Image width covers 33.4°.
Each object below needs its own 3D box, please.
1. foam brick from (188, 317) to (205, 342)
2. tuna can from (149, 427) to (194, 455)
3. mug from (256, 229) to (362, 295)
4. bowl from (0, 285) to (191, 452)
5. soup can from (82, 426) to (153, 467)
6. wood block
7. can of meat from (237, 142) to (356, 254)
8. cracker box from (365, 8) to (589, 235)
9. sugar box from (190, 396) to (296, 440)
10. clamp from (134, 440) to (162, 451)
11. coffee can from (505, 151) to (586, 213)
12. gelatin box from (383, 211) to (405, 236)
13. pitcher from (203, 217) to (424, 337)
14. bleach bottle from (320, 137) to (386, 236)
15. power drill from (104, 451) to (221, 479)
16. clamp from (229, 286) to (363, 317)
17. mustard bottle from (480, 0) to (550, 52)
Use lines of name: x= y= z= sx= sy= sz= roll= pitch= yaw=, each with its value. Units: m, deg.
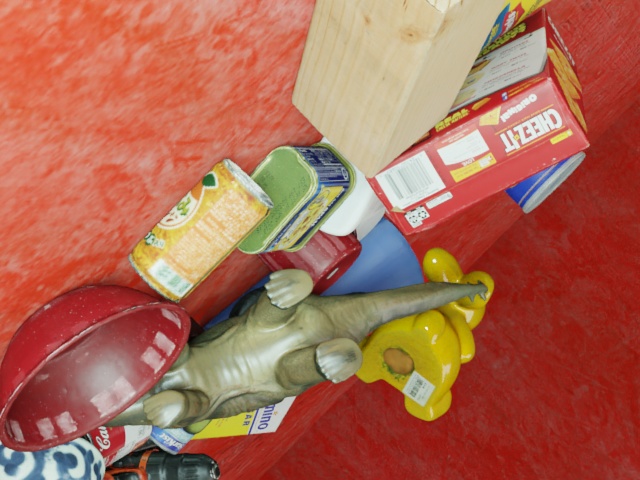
foam brick: x=-0.149 y=0.124 z=1.078 sx=0.078 sy=0.053 sz=0.051 roll=-33 pitch=164 yaw=-48
tuna can: x=-0.171 y=0.186 z=1.138 sx=0.034 sy=0.086 sz=0.086 roll=-45 pitch=169 yaw=0
mug: x=-0.007 y=0.001 z=1.045 sx=0.117 sy=0.081 sz=0.093 roll=-30 pitch=162 yaw=-49
bowl: x=-0.176 y=0.084 z=0.788 sx=0.162 sy=0.055 sz=0.162 roll=-34 pitch=157 yaw=-16
soup can: x=-0.215 y=0.185 z=1.025 sx=0.069 sy=0.068 sz=0.102 roll=-49 pitch=168 yaw=24
wood block: x=0.053 y=-0.142 z=0.719 sx=0.090 sy=0.090 sz=0.206 roll=-39 pitch=167 yaw=-23
can of meat: x=-0.028 y=-0.035 z=0.911 sx=0.102 sy=0.057 sz=0.083 roll=-48 pitch=166 yaw=19
cracker box: x=0.135 y=-0.103 z=0.902 sx=0.164 sy=0.072 sz=0.213 roll=-28 pitch=-163 yaw=21
sugar box: x=-0.111 y=0.189 z=1.259 sx=0.175 sy=0.048 sz=0.093 roll=4 pitch=126 yaw=-39
clamp: x=-0.178 y=0.237 z=1.319 sx=0.165 sy=0.036 sz=0.209 roll=-20 pitch=169 yaw=18
coffee can: x=0.244 y=-0.118 z=1.333 sx=0.102 sy=0.140 sz=0.103 roll=-41 pitch=168 yaw=-11
gelatin box: x=0.100 y=-0.059 z=1.217 sx=0.089 sy=0.073 sz=0.030 roll=-43 pitch=169 yaw=-6
pitcher: x=-0.006 y=0.085 z=1.212 sx=0.242 sy=0.149 sz=0.145 roll=-36 pitch=168 yaw=-22
bleach bottle: x=0.058 y=-0.067 z=1.057 sx=0.103 sy=0.068 sz=0.250 roll=-62 pitch=166 yaw=14
power drill: x=-0.218 y=0.256 z=1.112 sx=0.185 sy=0.057 sz=0.187 roll=-9 pitch=173 yaw=18
clamp: x=-0.030 y=0.076 z=1.114 sx=0.171 sy=0.120 sz=0.039 roll=-51 pitch=-164 yaw=-9
mustard bottle: x=0.143 y=-0.198 z=0.904 sx=0.191 sy=0.058 sz=0.096 roll=-39 pitch=174 yaw=-22
